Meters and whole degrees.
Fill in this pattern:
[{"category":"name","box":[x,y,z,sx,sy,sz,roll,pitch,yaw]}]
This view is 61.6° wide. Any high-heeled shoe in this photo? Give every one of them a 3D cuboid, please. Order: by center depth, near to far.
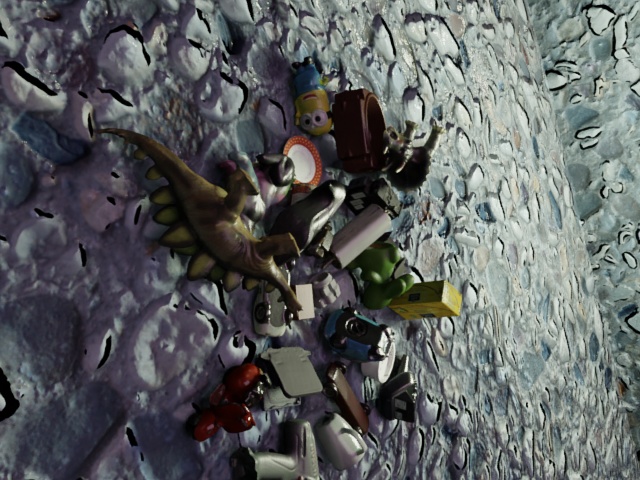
[{"category":"high-heeled shoe","box":[-0.033,-0.033,1.151,0.086,0.145,0.248,39,85,8]}]

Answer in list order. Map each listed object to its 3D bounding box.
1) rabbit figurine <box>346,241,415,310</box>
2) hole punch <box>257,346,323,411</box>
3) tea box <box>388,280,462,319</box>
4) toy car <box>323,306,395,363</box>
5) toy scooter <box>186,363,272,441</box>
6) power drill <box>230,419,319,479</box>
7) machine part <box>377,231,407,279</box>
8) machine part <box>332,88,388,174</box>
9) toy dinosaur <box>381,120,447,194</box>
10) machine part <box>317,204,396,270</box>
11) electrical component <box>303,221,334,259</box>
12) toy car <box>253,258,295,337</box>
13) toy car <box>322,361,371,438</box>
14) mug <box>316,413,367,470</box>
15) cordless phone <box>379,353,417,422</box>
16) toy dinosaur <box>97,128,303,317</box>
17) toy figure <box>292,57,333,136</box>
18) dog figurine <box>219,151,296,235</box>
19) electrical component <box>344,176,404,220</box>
[{"category":"rabbit figurine","box":[0.155,0.095,1.353,0.121,0.159,0.170,-24,115,-56]},{"category":"hole punch","box":[-0.074,0.286,1.109,0.142,0.092,0.116,6,47,-44]},{"category":"tea box","box":[0.279,0.162,1.437,0.098,0.170,0.068,36,55,-35]},{"category":"toy car","box":[0.087,0.235,1.259,0.102,0.162,0.109,102,11,-48]},{"category":"toy scooter","box":[-0.148,0.294,0.978,0.184,0.135,0.075,-44,112,-44]},{"category":"power drill","box":[-0.078,0.477,1.056,0.207,0.086,0.232,12,71,-41]},{"category":"machine part","box":[0.196,0.046,1.471,0.084,0.039,0.138,-37,111,-39]},{"category":"machine part","box":[0.108,-0.271,1.359,0.201,0.087,0.201,-11,93,-67]},{"category":"toy dinosaur","box":[0.236,-0.194,1.424,0.404,0.131,0.192,54,60,-77]},{"category":"machine part","box":[0.087,-0.009,1.288,0.243,0.079,0.079,-40,114,-17]},{"category":"electrical component","box":[-0.004,-0.003,1.234,0.045,0.078,0.102,49,50,-30]},{"category":"toy car","box":[-0.098,0.101,1.131,0.073,0.056,0.201,13,71,-38]},{"category":"toy car","box":[0.057,0.370,1.242,0.202,0.053,0.089,60,34,-21]},{"category":"mug","box":[0.046,0.438,1.183,0.081,0.109,0.107,-37,96,-39]},{"category":"cordless phone","box":[0.210,0.354,1.369,0.146,0.089,0.184,81,22,-45]},{"category":"toy dinosaur","box":[-0.192,-0.039,0.961,0.198,0.105,0.471,-37,97,-3]},{"category":"toy figure","box":[-0.015,-0.342,1.294,0.089,0.082,0.180,-10,86,-48]},{"category":"dog figurine","box":[-0.135,-0.060,1.081,0.191,0.108,0.219,-1,87,-29]},{"category":"electrical component","box":[0.132,-0.104,1.375,0.134,0.115,0.058,46,50,-33]}]
